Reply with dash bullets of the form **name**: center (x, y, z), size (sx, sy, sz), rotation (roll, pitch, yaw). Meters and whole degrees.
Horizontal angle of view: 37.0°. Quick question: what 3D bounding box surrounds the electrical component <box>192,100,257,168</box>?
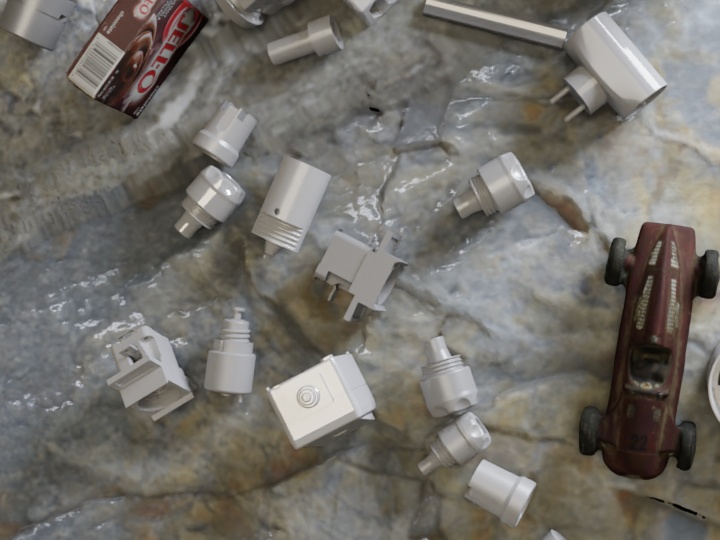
- **electrical component**: center (-0.114, -0.116, 0.916), size (0.040, 0.040, 0.046), rotation (32, 87, 10)

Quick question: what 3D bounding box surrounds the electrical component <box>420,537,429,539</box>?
- **electrical component**: center (0.044, 0.257, 0.849), size (0.051, 0.080, 0.080), rotation (37, 94, 5)

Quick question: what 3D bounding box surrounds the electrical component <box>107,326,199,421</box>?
- **electrical component**: center (-0.177, 0.085, 0.904), size (0.042, 0.081, 0.063), rotation (-30, 60, 8)

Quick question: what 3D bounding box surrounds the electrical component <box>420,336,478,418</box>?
- **electrical component**: center (0.069, 0.085, 0.870), size (0.043, 0.043, 0.062), rotation (-19, 83, 9)

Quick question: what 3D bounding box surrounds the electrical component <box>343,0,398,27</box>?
- **electrical component**: center (0.002, -0.257, 0.896), size (0.066, 0.047, 0.076), rotation (-43, 81, 6)

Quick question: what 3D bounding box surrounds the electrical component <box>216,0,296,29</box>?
- **electrical component**: center (-0.087, -0.240, 0.902), size (0.057, 0.078, 0.058), rotation (-32, 81, 26)

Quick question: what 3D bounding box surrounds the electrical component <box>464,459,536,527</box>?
- **electrical component**: center (0.112, 0.177, 0.860), size (0.046, 0.040, 0.040), rotation (26, 92, 17)

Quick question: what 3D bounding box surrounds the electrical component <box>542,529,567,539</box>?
- **electrical component**: center (0.199, 0.251, 0.833), size (0.138, 0.052, 0.073), rotation (43, 95, 10)

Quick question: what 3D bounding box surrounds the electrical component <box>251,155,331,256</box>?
- **electrical component**: center (-0.060, -0.050, 0.900), size (0.043, 0.043, 0.081), rotation (24, 92, 11)

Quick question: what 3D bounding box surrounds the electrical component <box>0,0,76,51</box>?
- **electrical component**: center (-0.285, -0.224, 0.946), size (0.055, 0.055, 0.047), rotation (26, 96, 11)

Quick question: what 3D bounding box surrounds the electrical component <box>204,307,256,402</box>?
- **electrical component**: center (-0.108, 0.070, 0.905), size (0.040, 0.040, 0.078), rotation (7, 89, 11)

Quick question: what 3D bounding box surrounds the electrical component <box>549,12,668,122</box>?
- **electrical component**: center (0.189, -0.151, 0.858), size (0.079, 0.044, 0.077), rotation (-38, 81, 7)

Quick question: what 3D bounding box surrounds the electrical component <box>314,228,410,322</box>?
- **electrical component**: center (0.000, 0.000, 0.888), size (0.064, 0.042, 0.081), rotation (27, 92, 12)

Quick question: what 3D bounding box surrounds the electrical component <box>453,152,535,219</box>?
- **electrical component**: center (0.106, -0.064, 0.870), size (0.062, 0.043, 0.043), rotation (-29, 83, 9)

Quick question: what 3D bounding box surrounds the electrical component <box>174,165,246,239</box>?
- **electrical component**: center (-0.131, -0.055, 0.914), size (0.043, 0.043, 0.062), rotation (43, 96, 10)

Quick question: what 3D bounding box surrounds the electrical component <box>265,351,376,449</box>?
- **electrical component**: center (-0.029, 0.107, 0.860), size (0.062, 0.096, 0.061), rotation (-28, 83, 8)

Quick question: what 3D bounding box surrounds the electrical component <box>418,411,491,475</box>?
- **electrical component**: center (0.074, 0.144, 0.871), size (0.061, 0.035, 0.035), rotation (-38, 81, 9)

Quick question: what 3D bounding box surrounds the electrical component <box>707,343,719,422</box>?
- **electrical component**: center (0.317, 0.087, 0.825), size (0.099, 0.064, 0.099), rotation (2, 95, 22)
